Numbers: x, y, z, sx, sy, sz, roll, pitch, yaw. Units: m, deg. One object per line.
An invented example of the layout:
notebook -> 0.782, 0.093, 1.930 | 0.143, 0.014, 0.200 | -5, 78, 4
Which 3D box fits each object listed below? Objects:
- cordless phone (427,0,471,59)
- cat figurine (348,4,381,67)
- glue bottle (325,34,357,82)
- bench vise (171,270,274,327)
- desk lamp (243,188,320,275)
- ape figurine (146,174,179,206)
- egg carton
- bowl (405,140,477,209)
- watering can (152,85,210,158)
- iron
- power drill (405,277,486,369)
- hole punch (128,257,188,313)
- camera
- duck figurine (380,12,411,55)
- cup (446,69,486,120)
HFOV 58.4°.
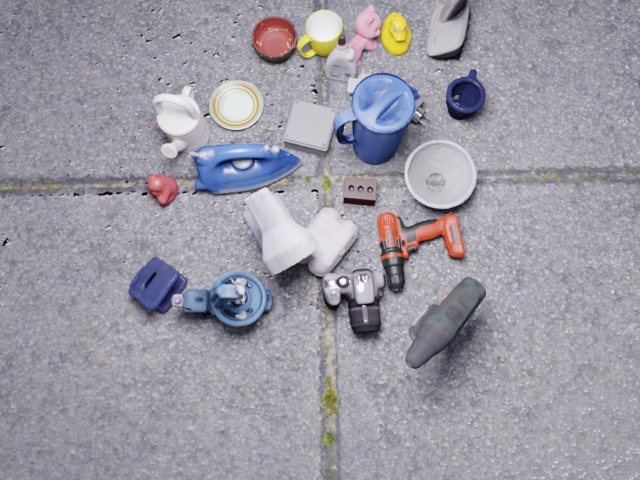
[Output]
cordless phone -> 0.318, -0.530, 1.365 | 0.094, 0.185, 0.148 | 8, 78, 2
cat figurine -> 0.103, -0.501, 1.394 | 0.067, 0.118, 0.128 | 37, 80, 8
glue bottle -> 0.051, -0.432, 1.350 | 0.078, 0.173, 0.037 | 12, 78, 3
bench vise -> -0.208, 0.133, 1.204 | 0.207, 0.220, 0.121 | -20, 78, -4
desk lamp -> -0.095, -0.020, 1.241 | 0.118, 0.213, 0.203 | -32, 79, -6
ape figurine -> -0.371, -0.122, 1.325 | 0.076, 0.092, 0.078 | -12, 78, -2
egg carton -> 0.012, 0.005, 1.309 | 0.107, 0.069, 0.150 | 35, 80, 7
bowl -> 0.275, -0.144, 1.338 | 0.167, 0.075, 0.167 | 0, 78, 0
watering can -> -0.318, -0.271, 1.305 | 0.101, 0.194, 0.173 | -11, 78, -2
iron -> -0.171, -0.187, 1.314 | 0.258, 0.141, 0.118 | -8, 78, -2
power drill -> 0.248, 0.181, 1.200 | 0.075, 0.208, 0.230 | 41, 81, 9
hole punch -> -0.368, 0.100, 1.278 | 0.101, 0.091, 0.109 | 32, 80, 7
camera -> 0.079, 0.138, 1.264 | 0.143, 0.101, 0.137 | -6, 78, -1
duck figurine -> 0.191, -0.523, 1.414 | 0.077, 0.086, 0.104 | -7, 78, -1
cup -> 0.343, -0.341, 1.370 | 0.091, 0.095, 0.118 | 18, 78, 4
